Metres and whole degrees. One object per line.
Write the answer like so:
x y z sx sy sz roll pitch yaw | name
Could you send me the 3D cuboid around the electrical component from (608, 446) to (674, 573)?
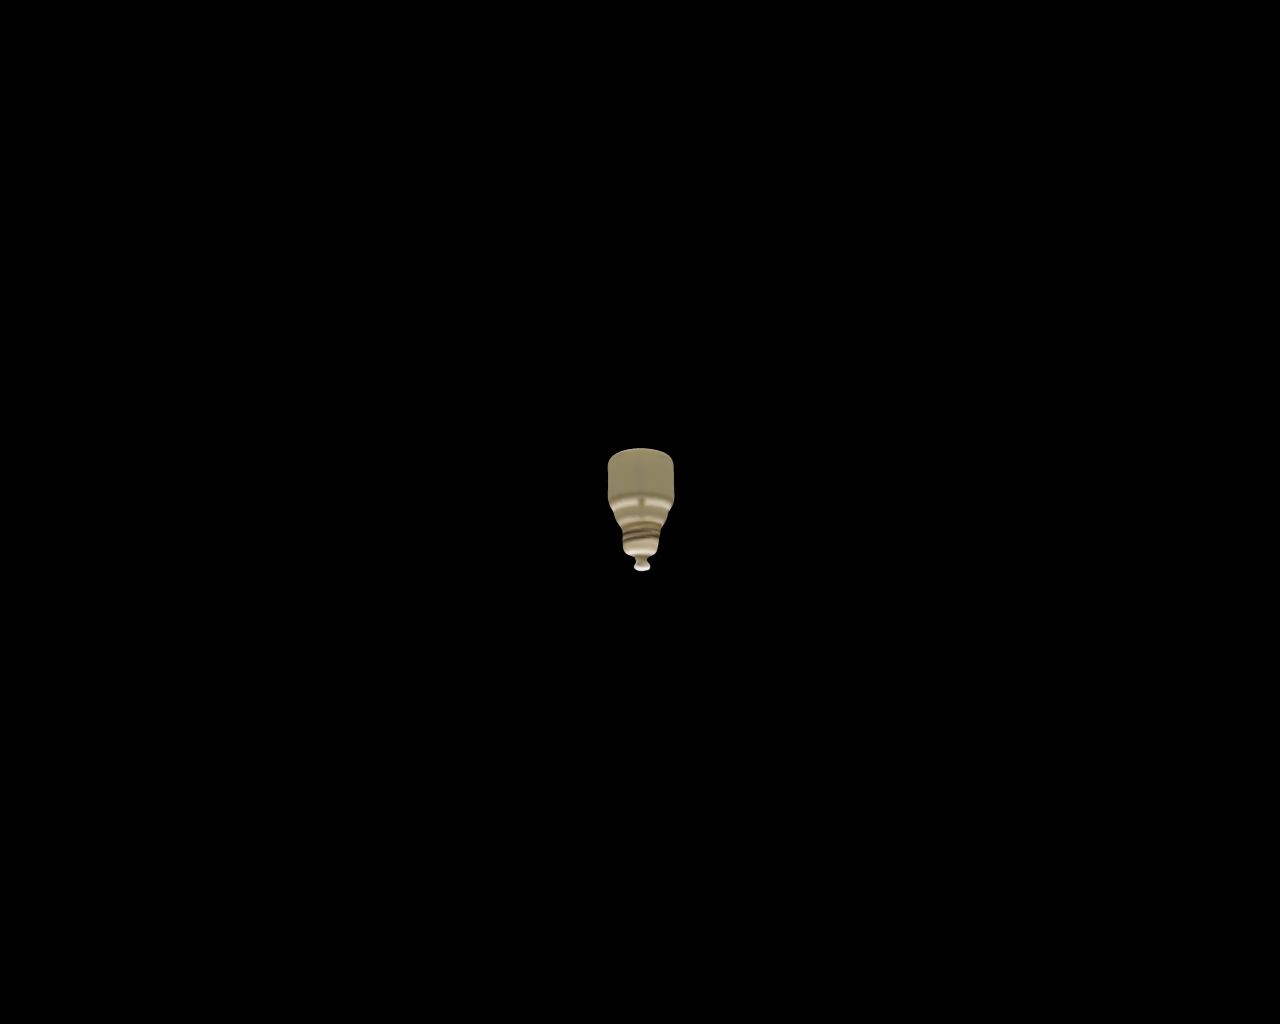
0.001 -0.003 0.650 0.040 0.078 0.040 0 -16 0 | electrical component
